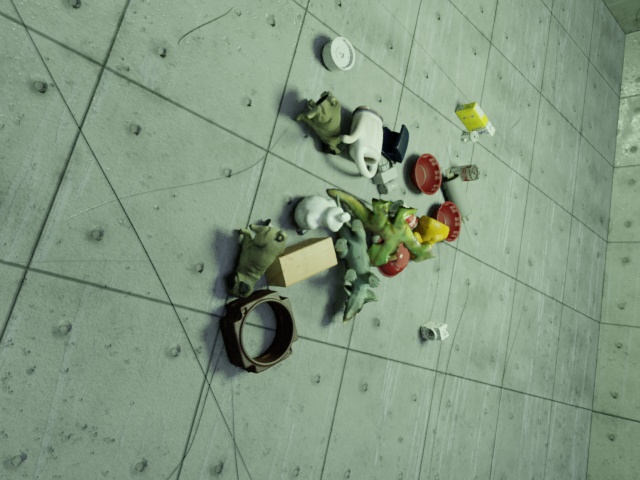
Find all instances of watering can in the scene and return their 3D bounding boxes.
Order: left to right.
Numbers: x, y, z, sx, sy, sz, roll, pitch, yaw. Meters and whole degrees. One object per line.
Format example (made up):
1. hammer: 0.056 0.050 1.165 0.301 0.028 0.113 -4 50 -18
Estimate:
1. watering can: 0.140 -0.338 1.679 0.343 0.104 0.227 39 53 -65

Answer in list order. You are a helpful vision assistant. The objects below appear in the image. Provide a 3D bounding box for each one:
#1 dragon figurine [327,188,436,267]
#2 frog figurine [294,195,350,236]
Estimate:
1. dragon figurine: 0.198 -0.021 1.728 0.410 0.123 0.240 13 101 -3
2. frog figurine: 0.005 -0.079 1.560 0.139 0.159 0.122 -26 104 -39
